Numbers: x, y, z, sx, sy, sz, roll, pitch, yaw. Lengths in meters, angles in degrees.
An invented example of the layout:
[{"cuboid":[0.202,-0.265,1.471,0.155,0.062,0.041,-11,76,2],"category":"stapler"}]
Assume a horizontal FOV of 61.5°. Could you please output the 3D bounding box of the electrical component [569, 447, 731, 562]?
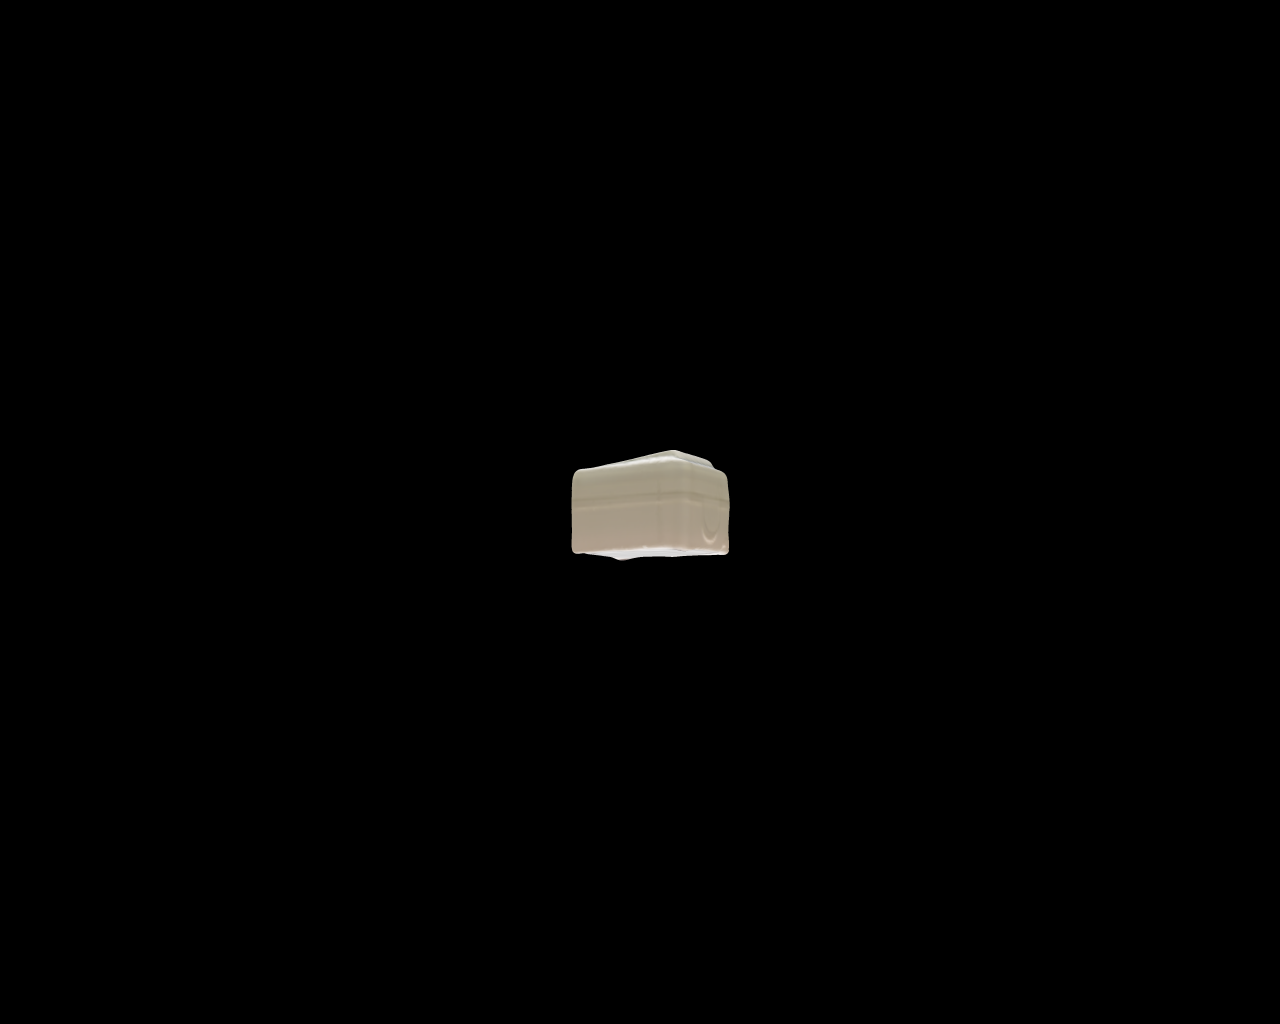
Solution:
[{"cuboid":[0.001,-0.003,0.650,0.096,0.061,0.062,-4,-7,29],"category":"electrical component"}]
